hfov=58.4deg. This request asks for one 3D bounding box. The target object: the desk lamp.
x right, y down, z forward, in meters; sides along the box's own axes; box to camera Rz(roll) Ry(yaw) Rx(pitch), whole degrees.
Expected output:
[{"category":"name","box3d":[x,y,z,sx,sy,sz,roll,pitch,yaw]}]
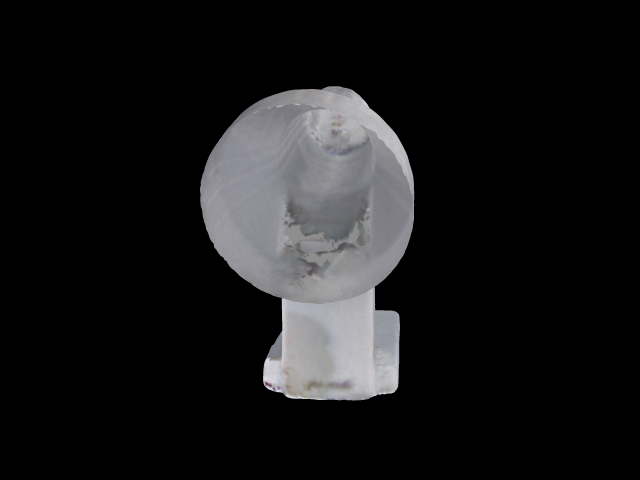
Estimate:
[{"category":"desk lamp","box3d":[0.004,0.001,0.400,0.117,0.213,0.203,2,14,8]}]
